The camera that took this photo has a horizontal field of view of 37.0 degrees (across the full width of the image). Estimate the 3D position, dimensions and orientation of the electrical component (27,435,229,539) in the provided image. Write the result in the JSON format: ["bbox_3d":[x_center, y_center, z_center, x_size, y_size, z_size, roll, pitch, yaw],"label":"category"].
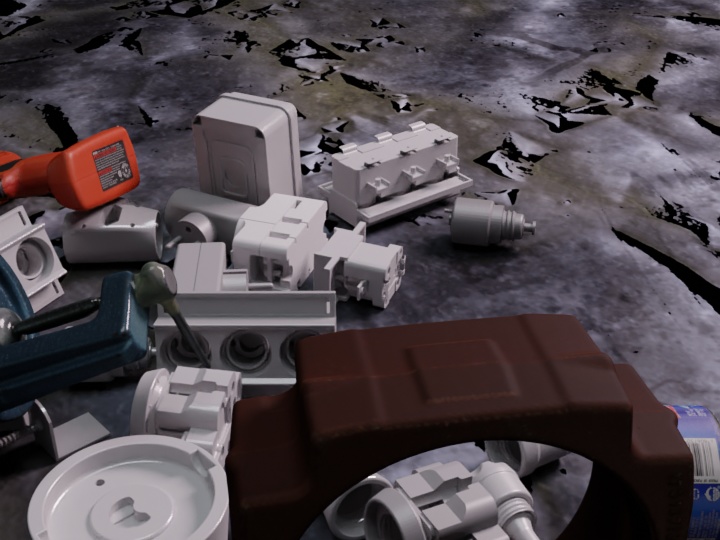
[{"bbox_3d":[-0.125,0.150,0.599,0.108,0.060,0.108,0,31,0],"label":"electrical component"}]

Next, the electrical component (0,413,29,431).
[{"bbox_3d":[-0.259,0.093,0.716,0.065,0.044,0.044,-15,33,-14],"label":"electrical component"}]

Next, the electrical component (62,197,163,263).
[{"bbox_3d":[-0.210,-0.037,0.928,0.077,0.043,0.079,-2,31,-2],"label":"electrical component"}]

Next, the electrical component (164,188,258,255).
[{"bbox_3d":[-0.135,-0.034,0.921,0.077,0.043,0.079,15,34,24],"label":"electrical component"}]

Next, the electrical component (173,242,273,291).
[{"bbox_3d":[-0.105,0.018,0.830,0.076,0.047,0.083,-2,31,-2],"label":"electrical component"}]

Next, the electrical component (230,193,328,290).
[{"bbox_3d":[-0.069,-0.022,0.892,0.056,0.050,0.089,10,33,16],"label":"electrical component"}]

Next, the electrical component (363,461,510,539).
[{"bbox_3d":[0.039,0.146,0.605,0.057,0.058,0.078,-12,32,-26],"label":"electrical component"}]

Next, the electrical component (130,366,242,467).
[{"bbox_3d":[-0.113,0.094,0.694,0.057,0.058,0.078,6,33,6],"label":"electrical component"}]

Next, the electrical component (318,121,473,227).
[{"bbox_3d":[0.033,-0.090,0.991,0.121,0.063,0.079,-21,37,-31],"label":"electrical component"}]

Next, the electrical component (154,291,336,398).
[{"bbox_3d":[-0.077,0.049,0.755,0.121,0.078,0.063,0,15,1],"label":"electrical component"}]

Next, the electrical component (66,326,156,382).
[{"bbox_3d":[-0.178,0.060,0.769,0.078,0.040,0.040,-1,31,-1],"label":"electrical component"}]

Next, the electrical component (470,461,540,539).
[{"bbox_3d":[0.087,0.143,0.633,0.035,0.035,0.061,-12,36,-19],"label":"electrical component"}]

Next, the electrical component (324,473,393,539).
[{"bbox_3d":[-0.013,0.128,0.654,0.044,0.044,0.065,-15,29,-23],"label":"electrical component"}]

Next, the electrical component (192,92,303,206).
[{"bbox_3d":[-0.097,-0.094,0.954,0.078,0.113,0.057,14,37,23],"label":"electrical component"}]

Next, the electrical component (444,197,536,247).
[{"bbox_3d":[0.112,-0.040,0.930,0.078,0.040,0.040,7,32,12],"label":"electrical component"}]

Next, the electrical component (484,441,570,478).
[{"bbox_3d":[0.109,0.108,0.686,0.046,0.040,0.040,-13,33,-31],"label":"electrical component"}]

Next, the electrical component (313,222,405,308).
[{"bbox_3d":[0.000,0.000,0.865,0.064,0.042,0.081,13,34,16],"label":"electrical component"}]

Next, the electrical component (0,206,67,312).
[{"bbox_3d":[-0.296,0.013,0.825,0.063,0.078,0.121,-6,23,36],"label":"electrical component"}]
